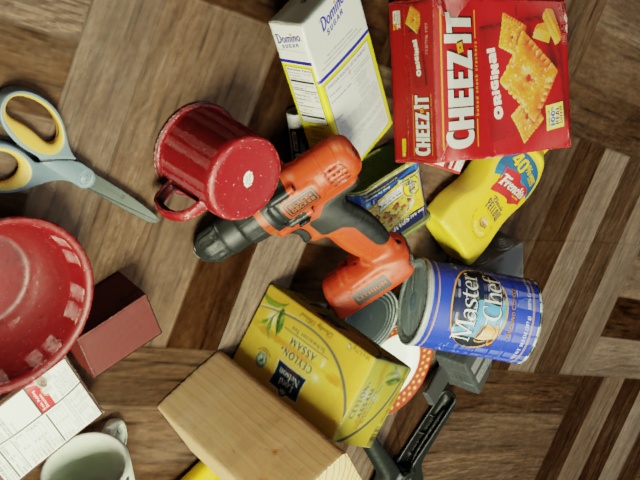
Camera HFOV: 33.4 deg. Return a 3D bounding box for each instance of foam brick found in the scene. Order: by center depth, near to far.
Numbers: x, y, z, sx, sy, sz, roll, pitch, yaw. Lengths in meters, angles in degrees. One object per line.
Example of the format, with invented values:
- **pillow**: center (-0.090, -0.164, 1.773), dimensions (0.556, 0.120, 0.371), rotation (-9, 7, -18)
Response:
- **foam brick**: center (-0.194, 0.077, 0.971), dimensions (0.078, 0.053, 0.051), rotation (-33, 132, -24)

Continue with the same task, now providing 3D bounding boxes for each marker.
- **marker**: center (-0.019, -0.075, 1.069), dimensions (0.020, 0.020, 0.121), rotation (-27, 129, -29)

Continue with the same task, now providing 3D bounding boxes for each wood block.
- **wood block**: center (-0.058, 0.210, 1.059), dimensions (0.090, 0.206, 0.090), rotation (-42, 134, -17)

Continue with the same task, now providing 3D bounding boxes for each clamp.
- **clamp**: center (0.109, 0.295, 1.385), dimensions (0.164, 0.036, 0.210), rotation (-22, 128, -34)

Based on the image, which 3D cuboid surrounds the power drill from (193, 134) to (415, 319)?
- **power drill**: center (-0.007, 0.001, 1.049), dimensions (0.184, 0.057, 0.187), rotation (-32, 133, 14)

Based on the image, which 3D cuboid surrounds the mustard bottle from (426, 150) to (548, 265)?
- **mustard bottle**: center (0.208, -0.068, 1.252), dimensions (0.191, 0.058, 0.096), rotation (-48, 131, -11)

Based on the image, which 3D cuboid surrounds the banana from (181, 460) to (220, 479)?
- **banana**: center (-0.170, 0.281, 1.121), dimensions (0.197, 0.037, 0.070), rotation (-20, 127, -34)

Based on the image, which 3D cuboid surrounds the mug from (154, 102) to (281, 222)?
- **mug**: center (-0.098, -0.061, 0.959), dimensions (0.117, 0.082, 0.093), rotation (-42, 135, -17)

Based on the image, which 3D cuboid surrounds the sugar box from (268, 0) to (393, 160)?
- **sugar box**: center (0.013, -0.158, 1.020), dimensions (0.093, 0.048, 0.176), rotation (-51, 137, -33)

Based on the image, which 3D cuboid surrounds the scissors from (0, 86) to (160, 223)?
- **scissors**: center (-0.220, -0.046, 0.905), dimensions (0.096, 0.016, 0.201), rotation (-45, 135, -12)

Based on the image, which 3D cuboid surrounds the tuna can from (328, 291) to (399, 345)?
- **tuna can**: center (0.047, 0.087, 1.211), dimensions (0.086, 0.034, 0.086), rotation (-21, 126, -33)

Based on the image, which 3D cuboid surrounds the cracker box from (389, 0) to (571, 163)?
- **cracker box**: center (0.173, -0.170, 1.119), dimensions (0.213, 0.072, 0.164), rotation (-10, 100, -40)

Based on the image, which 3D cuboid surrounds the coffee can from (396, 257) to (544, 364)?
- **coffee can**: center (0.171, 0.082, 1.230), dimensions (0.140, 0.103, 0.103), rotation (11, 108, -13)

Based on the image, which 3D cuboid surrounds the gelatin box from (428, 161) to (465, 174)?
- **gelatin box**: center (0.134, -0.118, 1.177), dimensions (0.089, 0.030, 0.073), rotation (12, 104, -46)

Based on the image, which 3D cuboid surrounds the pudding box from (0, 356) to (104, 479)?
- **pudding box**: center (-0.263, 0.157, 0.965), dimensions (0.113, 0.039, 0.090), rotation (-38, 134, -18)

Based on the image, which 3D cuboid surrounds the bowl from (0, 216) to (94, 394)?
- **bowl**: center (-0.271, 0.046, 0.881), dimensions (0.161, 0.055, 0.162), rotation (-21, 126, -33)

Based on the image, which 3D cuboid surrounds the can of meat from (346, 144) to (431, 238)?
- **can of meat**: center (0.065, -0.044, 1.136), dimensions (0.102, 0.058, 0.084), rotation (-33, 130, -24)
